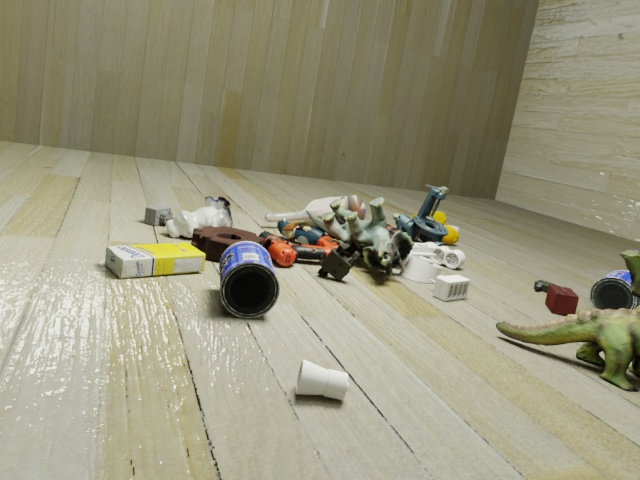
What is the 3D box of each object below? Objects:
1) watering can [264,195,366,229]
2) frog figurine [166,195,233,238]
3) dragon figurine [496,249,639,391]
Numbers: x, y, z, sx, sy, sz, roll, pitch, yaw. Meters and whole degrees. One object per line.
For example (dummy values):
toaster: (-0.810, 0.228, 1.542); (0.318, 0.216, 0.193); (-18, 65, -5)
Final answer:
watering can: (0.005, -0.084, 1.676); (0.223, 0.104, 0.349); (-5, 3, 39)
frog figurine: (-0.316, -0.040, 1.361); (0.139, 0.120, 0.162); (28, 56, 35)
dragon figurine: (0.532, 0.127, 0.880); (0.412, 0.240, 0.123); (17, 17, 23)
